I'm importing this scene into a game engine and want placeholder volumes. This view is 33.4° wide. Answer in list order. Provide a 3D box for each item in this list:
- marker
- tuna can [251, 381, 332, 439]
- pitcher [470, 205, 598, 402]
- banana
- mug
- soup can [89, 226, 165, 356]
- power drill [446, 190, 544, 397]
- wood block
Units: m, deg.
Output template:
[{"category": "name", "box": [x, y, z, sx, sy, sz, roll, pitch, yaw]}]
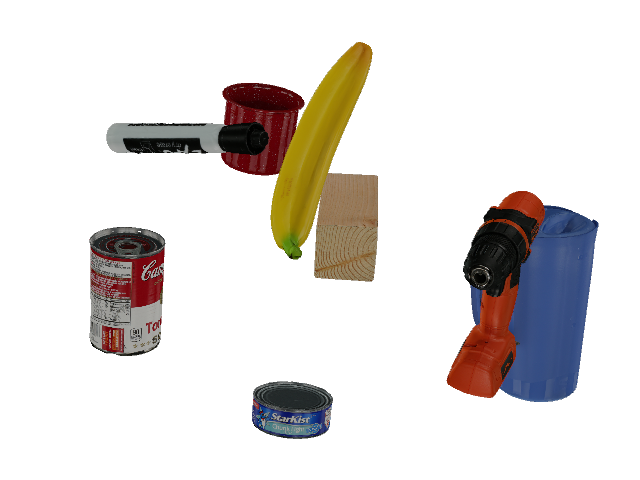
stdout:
[{"category": "marker", "box": [-0.080, -0.061, 0.635, 0.121, 0.020, 0.020, 5, 3, 37]}, {"category": "tuna can", "box": [-0.031, 0.181, 1.143, 0.086, 0.034, 0.086, 5, 12, -1]}, {"category": "pitcher", "box": [0.277, 0.084, 1.388, 0.149, 0.243, 0.144, 5, 20, 16]}, {"category": "banana", "box": [-0.002, -0.068, 0.875, 0.037, 0.197, 0.070, 27, -20, -30]}, {"category": "mug", "box": [-0.066, -0.130, 1.226, 0.093, 0.081, 0.117, 16, 27, 13]}, {"category": "soup can", "box": [-0.179, 0.047, 0.984, 0.068, 0.102, 0.068, 5, 21, -2]}, {"category": "power drill", "box": [0.172, 0.059, 1.063, 0.057, 0.188, 0.184, 18, 29, 19]}, {"category": "wood block", "box": [0.042, -0.024, 1.646, 0.091, 0.090, 0.206, 4, 25, 1]}]
